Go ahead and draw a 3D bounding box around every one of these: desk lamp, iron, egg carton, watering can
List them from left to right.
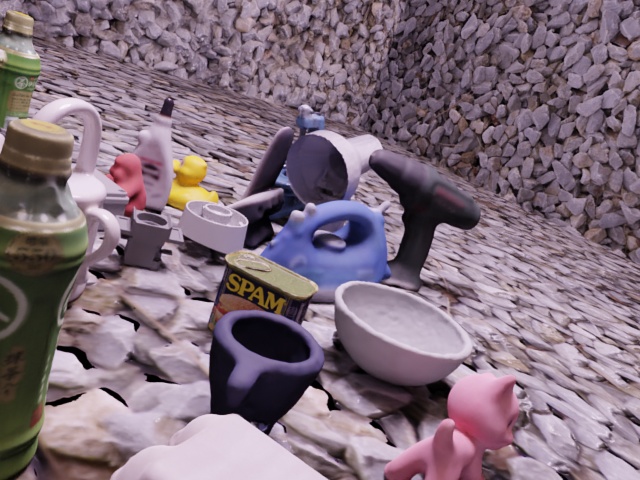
[{"bbox_3d":[-0.267,-0.046,0.552,0.173,0.194,0.101,18,17,-7],"label":"watering can"},{"bbox_3d":[-0.049,0.172,0.346,0.150,0.069,0.107,28,18,22],"label":"egg carton"},{"bbox_3d":[0.007,0.003,0.813,0.118,0.141,0.259,33,21,36],"label":"iron"},{"bbox_3d":[0.024,-0.077,0.956,0.117,0.213,0.204,28,19,25],"label":"desk lamp"}]

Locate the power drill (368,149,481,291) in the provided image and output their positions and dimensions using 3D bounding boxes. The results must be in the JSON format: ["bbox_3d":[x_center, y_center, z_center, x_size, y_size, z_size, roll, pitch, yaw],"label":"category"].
[{"bbox_3d":[0.151,-0.027,0.958,0.230,0.208,0.075,13,19,-25],"label":"power drill"}]

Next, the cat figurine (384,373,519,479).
[{"bbox_3d":[0.128,0.163,0.499,0.067,0.118,0.128,33,21,35],"label":"cat figurine"}]

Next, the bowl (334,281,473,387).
[{"bbox_3d":[0.085,0.118,0.663,0.167,0.075,0.167,19,17,-6],"label":"bowl"}]

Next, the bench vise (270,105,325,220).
[{"bbox_3d":[-0.028,-0.141,1.083,0.121,0.220,0.208,28,18,22],"label":"bench vise"}]

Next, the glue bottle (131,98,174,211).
[{"bbox_3d":[-0.253,-0.134,0.876,0.078,0.173,0.037,15,18,-19],"label":"glue bottle"}]

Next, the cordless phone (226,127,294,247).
[{"bbox_3d":[-0.099,-0.093,0.910,0.094,0.185,0.148,22,17,4],"label":"cordless phone"}]

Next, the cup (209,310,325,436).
[{"bbox_3d":[-0.056,0.121,0.455,0.091,0.095,0.118,22,17,6],"label":"cup"}]

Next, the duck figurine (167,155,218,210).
[{"bbox_3d":[-0.213,-0.097,0.959,0.104,0.086,0.078,25,17,13],"label":"duck figurine"}]

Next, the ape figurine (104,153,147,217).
[{"bbox_3d":[-0.282,-0.081,0.819,0.076,0.092,0.077,13,18,-23],"label":"ape figurine"}]
